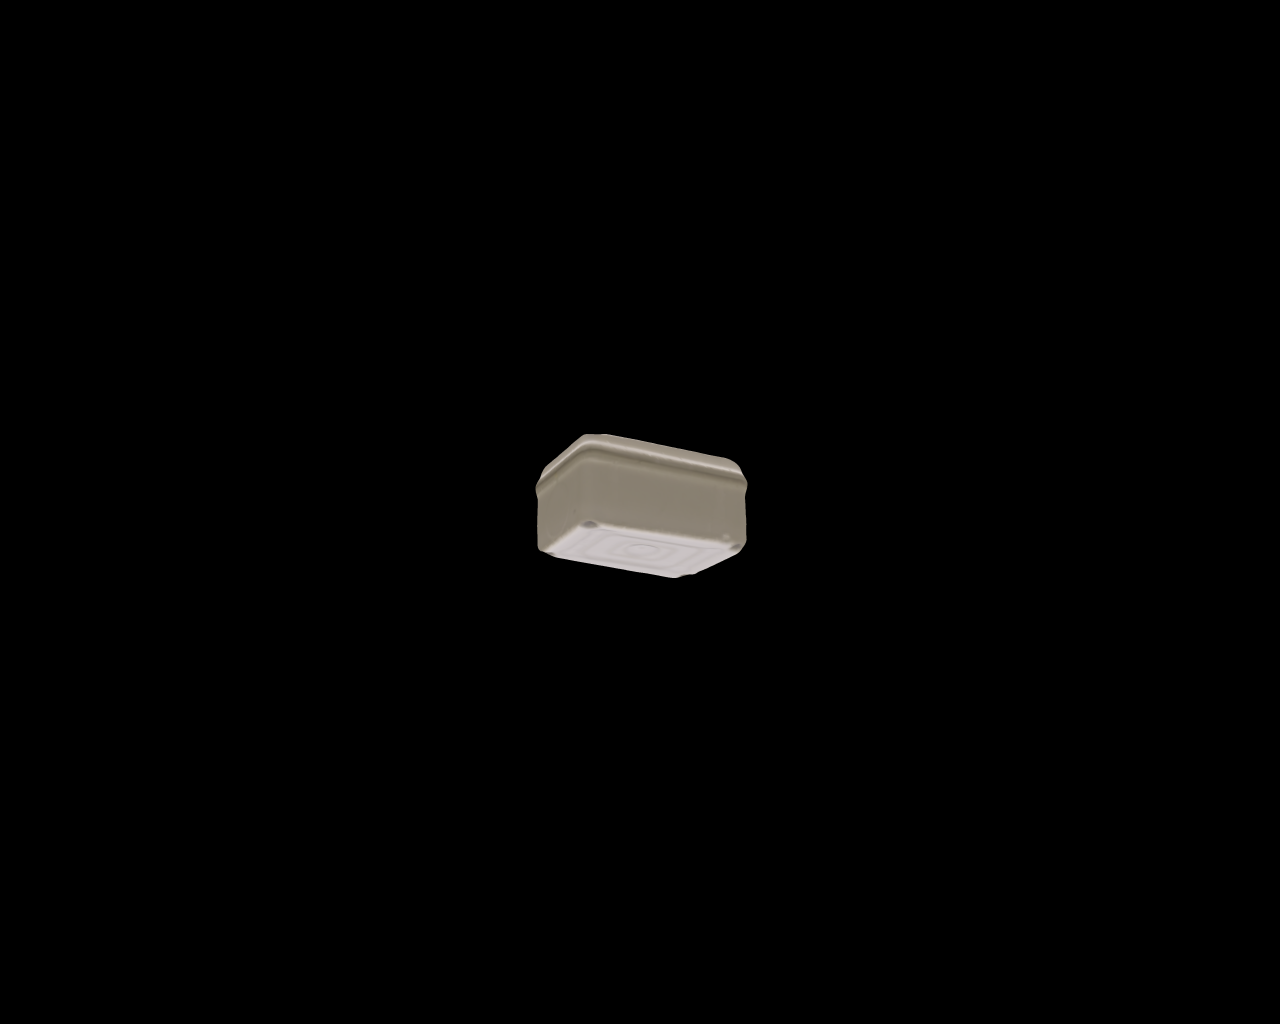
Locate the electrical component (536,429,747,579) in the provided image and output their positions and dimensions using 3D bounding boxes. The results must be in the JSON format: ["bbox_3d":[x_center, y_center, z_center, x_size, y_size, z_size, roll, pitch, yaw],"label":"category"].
[{"bbox_3d":[0.001,-0.003,0.650,0.113,0.057,0.078,11,-23,-27],"label":"electrical component"}]
